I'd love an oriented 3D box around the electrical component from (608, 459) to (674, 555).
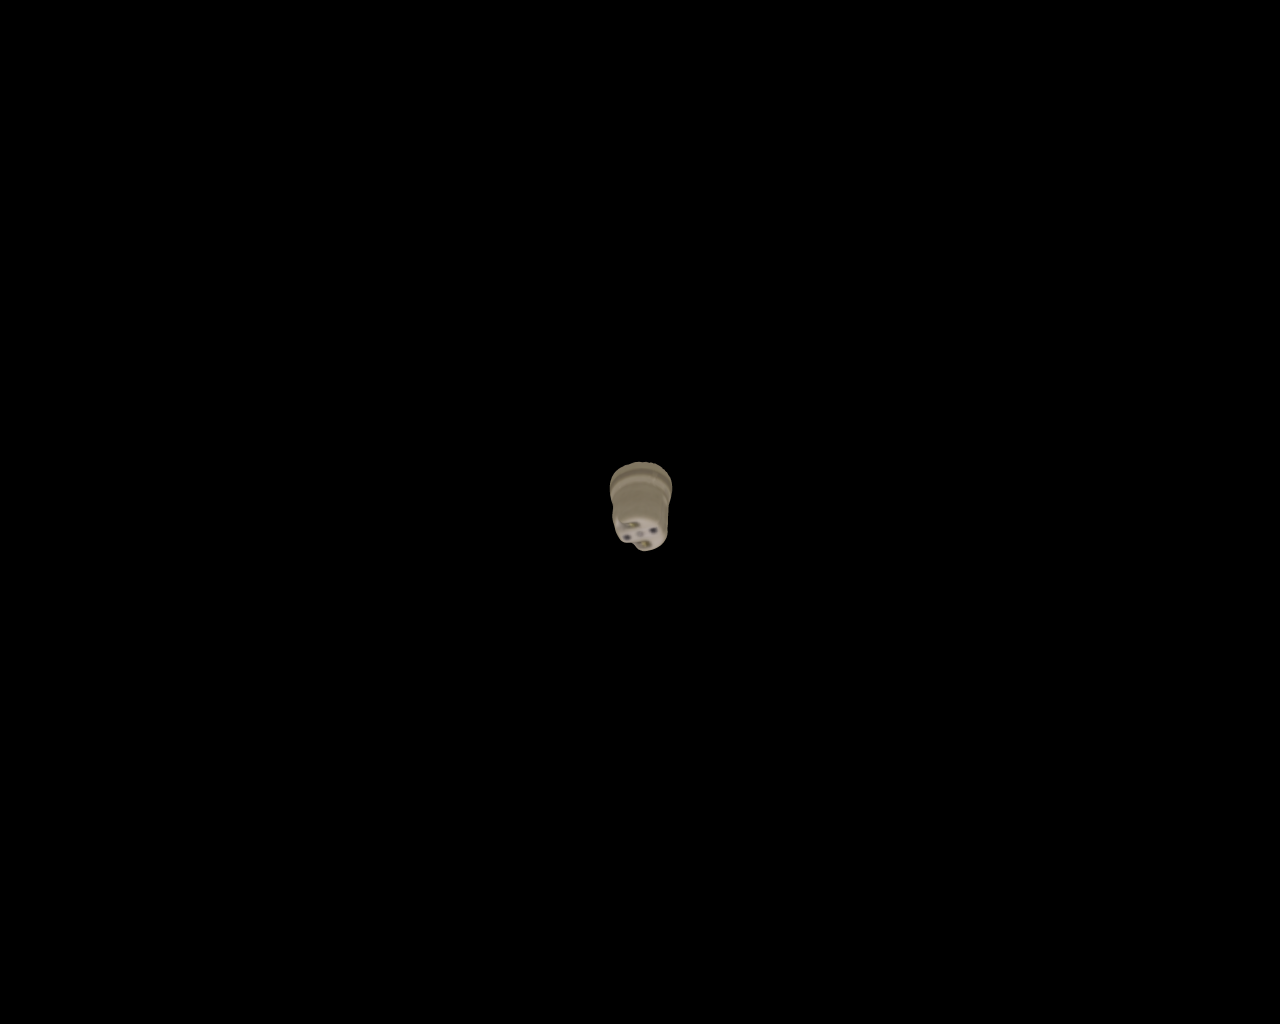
[{"bbox_3d":[0.001,-0.003,0.650,0.040,0.046,0.040,0,-44,0],"label":"electrical component"}]
